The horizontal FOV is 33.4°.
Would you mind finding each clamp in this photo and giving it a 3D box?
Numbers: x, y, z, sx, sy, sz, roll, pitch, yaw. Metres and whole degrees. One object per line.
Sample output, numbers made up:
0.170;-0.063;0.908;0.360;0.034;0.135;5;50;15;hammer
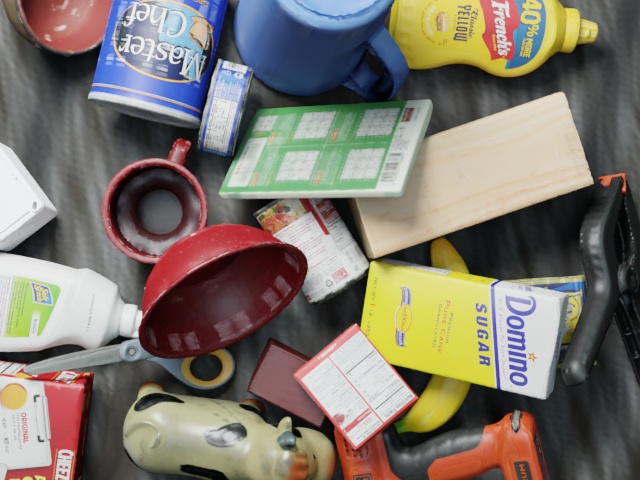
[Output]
0.265;0.042;0.979;0.036;0.164;0.210;-8;83;42;clamp

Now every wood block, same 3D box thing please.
0.130;-0.058;0.980;0.206;0.091;0.090;-19;91;-2;wood block

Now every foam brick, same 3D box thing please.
-0.024;0.133;0.995;0.078;0.053;0.051;27;89;-2;foam brick

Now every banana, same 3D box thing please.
0.116;0.100;1.007;0.069;0.037;0.198;14;90;-3;banana

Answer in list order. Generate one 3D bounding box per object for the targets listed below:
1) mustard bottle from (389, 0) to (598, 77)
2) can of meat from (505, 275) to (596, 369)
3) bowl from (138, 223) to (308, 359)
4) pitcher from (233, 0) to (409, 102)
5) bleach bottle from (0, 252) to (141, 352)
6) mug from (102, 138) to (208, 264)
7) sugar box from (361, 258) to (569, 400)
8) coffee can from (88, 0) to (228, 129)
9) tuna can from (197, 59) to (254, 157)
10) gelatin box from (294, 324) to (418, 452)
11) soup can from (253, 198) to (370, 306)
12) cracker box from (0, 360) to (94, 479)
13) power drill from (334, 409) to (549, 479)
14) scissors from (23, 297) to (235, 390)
0.163;-0.202;0.995;0.191;0.058;0.096;5;108;-4;mustard bottle
0.202;0.078;1.001;0.102;0.057;0.084;-5;88;-3;can of meat
-0.093;0.036;0.935;0.162;0.162;0.055;-30;63;-2;bowl
0.006;-0.197;0.898;0.149;0.243;0.145;0;89;-7;pitcher
-0.289;0.064;0.980;0.250;0.068;0.102;10;98;-6;bleach bottle
-0.143;-0.037;0.974;0.093;0.081;0.117;18;90;-2;mug
0.127;0.077;0.959;0.176;0.048;0.093;11;99;23;sugar box
-0.143;-0.181;0.963;0.103;0.103;0.140;13;90;-2;coffee can
-0.086;-0.120;0.974;0.033;0.086;0.086;14;90;-4;tuna can
0.032;0.132;0.950;0.073;0.030;0.089;-39;81;-6;gelatin box
-0.006;0.001;0.987;0.068;0.068;0.102;-32;92;-2;soup can
-0.324;0.190;0.972;0.213;0.072;0.164;8;95;-3;cracker box
0.116;0.237;0.977;0.188;0.057;0.184;-12;100;14;power drill
-0.160;0.116;0.974;0.201;0.016;0.096;-25;104;-24;scissors
